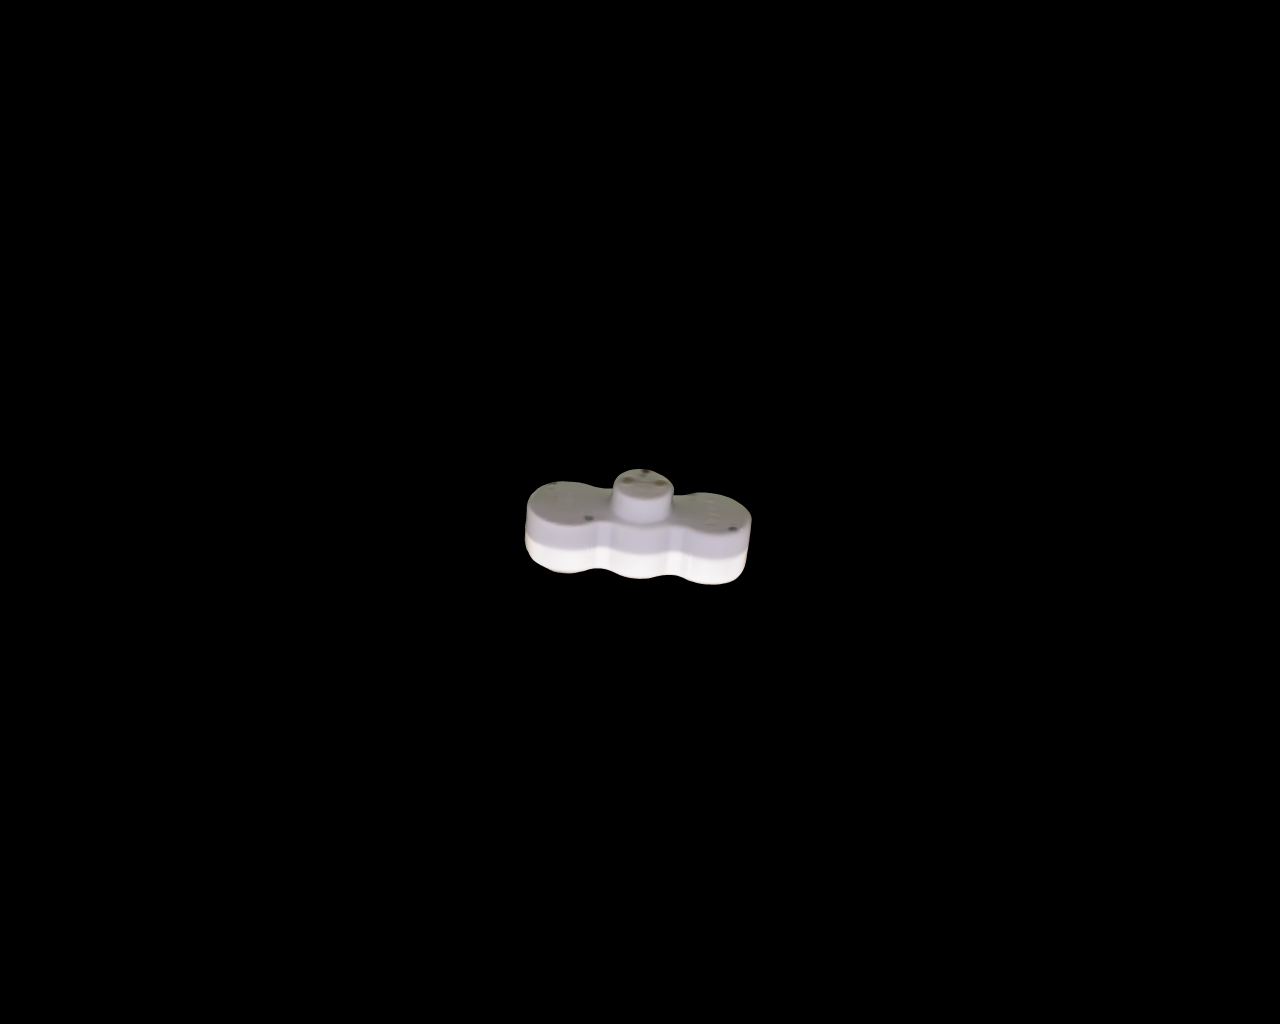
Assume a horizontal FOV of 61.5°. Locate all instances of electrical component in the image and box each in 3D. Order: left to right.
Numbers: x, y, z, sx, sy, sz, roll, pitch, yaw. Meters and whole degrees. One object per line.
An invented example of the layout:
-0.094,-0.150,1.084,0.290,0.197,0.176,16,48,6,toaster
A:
0.001,-0.003,0.650,0.138,0.073,0.052,5,31,-3,electrical component
